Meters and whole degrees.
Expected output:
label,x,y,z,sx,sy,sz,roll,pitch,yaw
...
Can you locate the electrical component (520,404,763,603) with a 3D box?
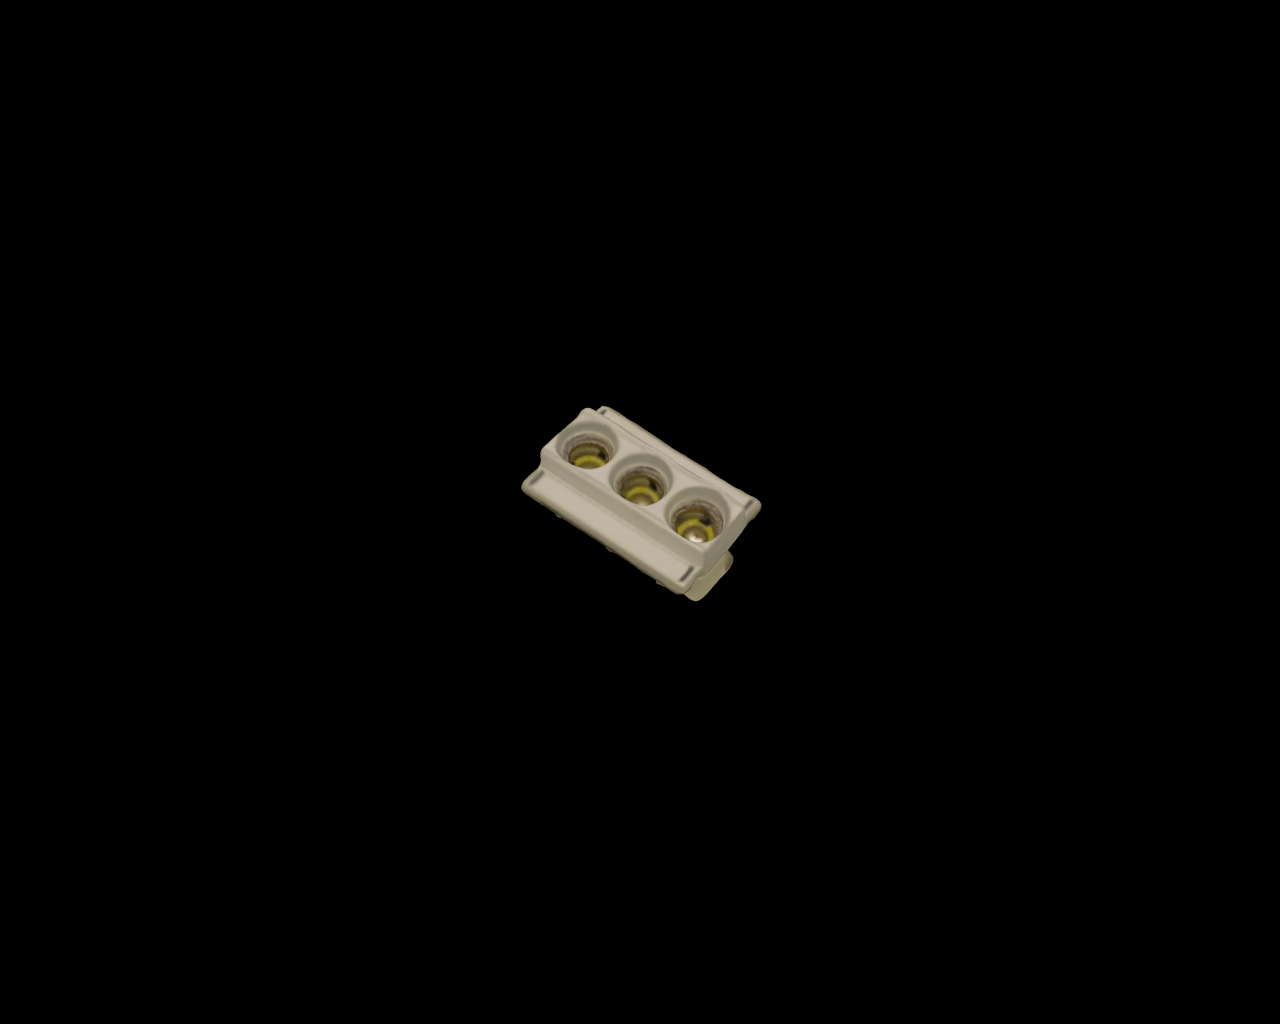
label,x,y,z,sx,sy,sz,roll,pitch,yaw
electrical component,0.001,-0.003,0.650,0.121,0.079,0.063,33,-29,21
